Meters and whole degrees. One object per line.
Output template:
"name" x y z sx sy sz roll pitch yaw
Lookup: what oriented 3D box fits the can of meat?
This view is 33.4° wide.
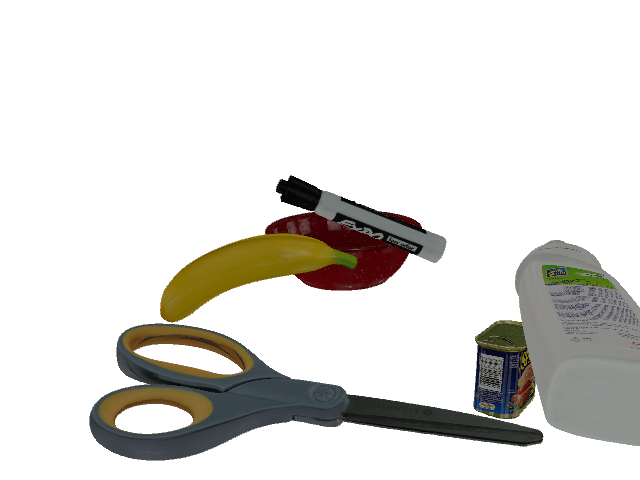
"can of meat" 0.209 0.144 1.194 0.058 0.084 0.101 9 14 26

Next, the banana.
"banana" -0.070 0.031 0.908 0.198 0.037 0.069 -15 -48 26

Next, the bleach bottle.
"bleach bottle" 0.210 0.062 0.839 0.102 0.068 0.250 8 23 1

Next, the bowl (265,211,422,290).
"bowl" 0.025 0.012 1.098 0.162 0.055 0.162 -2 15 0

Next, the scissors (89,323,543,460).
"scissors" -0.014 0.080 0.468 0.202 0.016 0.096 16 33 23

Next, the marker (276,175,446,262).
"marker" 0.027 -0.015 0.715 0.121 0.020 0.020 22 -5 -12
